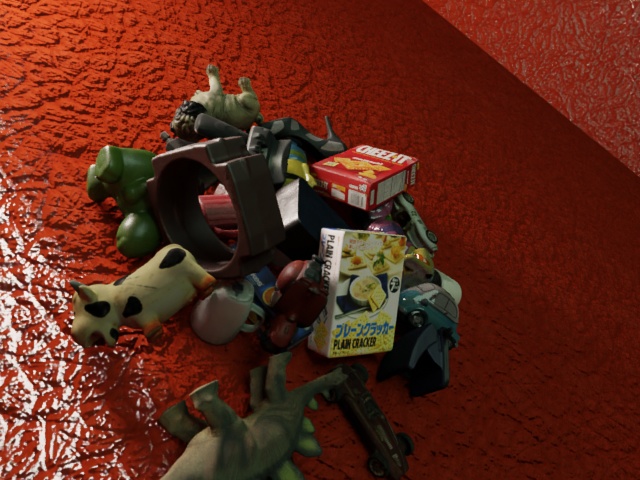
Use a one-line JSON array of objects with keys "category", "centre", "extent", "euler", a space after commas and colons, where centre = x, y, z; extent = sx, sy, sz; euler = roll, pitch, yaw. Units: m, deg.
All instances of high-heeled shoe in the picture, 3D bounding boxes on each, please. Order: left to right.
[{"category": "high-heeled shoe", "centre": [-0.048, -0.212, 1.261], "extent": [0.249, 0.086, 0.145], "euler": [-13, 94, -24]}]

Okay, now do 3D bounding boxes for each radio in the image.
[{"category": "radio", "centre": [-0.002, -0.003, 1.011], "extent": [0.229, 0.073, 0.131], "euler": [44, 30, -41]}]

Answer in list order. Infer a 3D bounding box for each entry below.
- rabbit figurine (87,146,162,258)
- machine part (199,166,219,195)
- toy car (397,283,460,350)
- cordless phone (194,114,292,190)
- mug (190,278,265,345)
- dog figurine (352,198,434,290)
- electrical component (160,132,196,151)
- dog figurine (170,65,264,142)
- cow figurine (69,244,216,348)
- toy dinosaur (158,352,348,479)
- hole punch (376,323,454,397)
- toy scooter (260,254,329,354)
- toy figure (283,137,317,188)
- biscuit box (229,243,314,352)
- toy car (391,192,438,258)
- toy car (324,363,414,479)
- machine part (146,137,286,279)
[{"category": "rabbit figurine", "centre": [-0.297, -0.050, 0.886], "extent": [0.159, 0.121, 0.170], "euler": [2, 71, -45]}, {"category": "machine part", "centre": [-0.214, -0.131, 1.058], "extent": [0.084, 0.039, 0.139], "euler": [45, 38, -3]}, {"category": "toy car", "centre": [0.222, 0.141, 1.073], "extent": [0.161, 0.103, 0.109], "euler": [34, 1, -11]}, {"category": "cordless phone", "centre": [-0.154, -0.161, 1.014], "extent": [0.184, 0.089, 0.146], "euler": [22, 55, -23]}, {"category": "mug", "centre": [-0.137, 0.110, 0.842], "extent": [0.109, 0.107, 0.081], "euler": [26, 43, -14]}, {"category": "dog figurine", "centre": [0.156, -0.003, 1.176], "extent": [0.191, 0.108, 0.219], "euler": [23, 40, -14]}, {"category": "electrical component", "centre": [-0.272, -0.185, 1.073], "extent": [0.094, 0.021, 0.063], "euler": [44, 39, 5]}, {"category": "dog figurine", "centre": [-0.206, -0.247, 1.110], "extent": [0.172, 0.121, 0.191], "euler": [17, 46, -11]}, {"category": "cow figurine", "centre": [-0.259, 0.079, 0.756], "extent": [0.195, 0.085, 0.127], "euler": [-39, 79, -20]}, {"category": "toy dinosaur", "centre": [-0.119, 0.285, 0.702], "extent": [0.471, 0.105, 0.198], "euler": [-19, 70, -41]}, {"category": "hole punch", "centre": [0.168, 0.211, 0.976], "extent": [0.092, 0.142, 0.116], "euler": [21, 55, -17]}, {"category": "toy scooter", "centre": [-0.029, 0.082, 0.835], "extent": [0.075, 0.135, 0.184], "euler": [31, 38, -9]}, {"category": "toy figure", "centre": [-0.067, -0.143, 1.151], "extent": [0.089, 0.082, 0.180], "euler": [5, 55, -21]}, {"category": "biscuit box", "centre": [-0.101, 0.097, 0.918], "extent": [0.063, 0.059, 0.203], "euler": [-24, 71, -48]}, {"category": "toy car", "centre": [0.209, -0.034, 1.270], "extent": [0.056, 0.073, 0.202], "euler": [1, 53, -42]}, {"category": "toy car", "centre": [0.083, 0.294, 0.889], "extent": [0.089, 0.053, 0.202], "euler": [-13, 61, -48]}, {"category": "machine part", "centre": [-0.157, -0.046, 0.810], "extent": [0.087, 0.201, 0.201], "euler": [-26, 106, -49]}]
